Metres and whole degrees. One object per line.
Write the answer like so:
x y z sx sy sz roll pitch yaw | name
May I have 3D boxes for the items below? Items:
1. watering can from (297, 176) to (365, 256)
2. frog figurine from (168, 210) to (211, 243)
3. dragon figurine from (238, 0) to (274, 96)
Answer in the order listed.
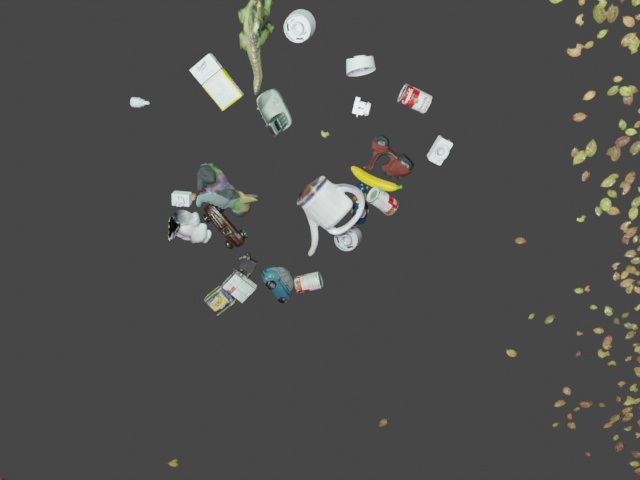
0.006 -0.096 1.904 0.223 0.106 0.342 43 118 -9 | watering can
-0.488 -0.050 1.957 0.159 0.125 0.135 3 131 -37 | frog figurine
-0.209 -0.653 1.625 0.122 0.246 0.404 -2 110 -2 | dragon figurine
